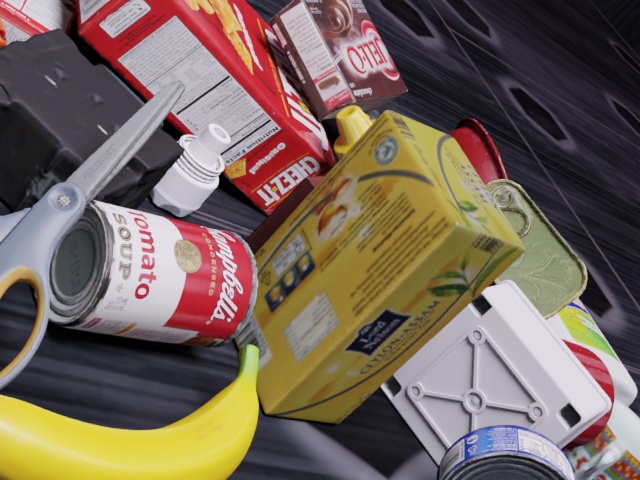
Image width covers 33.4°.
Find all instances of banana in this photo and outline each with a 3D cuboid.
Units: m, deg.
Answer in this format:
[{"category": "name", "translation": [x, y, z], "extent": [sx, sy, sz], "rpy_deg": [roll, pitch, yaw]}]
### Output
[{"category": "banana", "translation": [-0.088, 0.093, 0.494], "extent": [0.197, 0.037, 0.070], "rpy_deg": [0, 61, -56]}]

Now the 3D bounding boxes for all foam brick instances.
[{"category": "foam brick", "translation": [-0.005, 0.001, 0.724], "extent": [0.053, 0.078, 0.051], "rpy_deg": [54, 25, 21]}]

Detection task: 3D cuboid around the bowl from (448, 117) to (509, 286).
[{"category": "bowl", "translation": [0.117, -0.021, 0.911], "extent": [0.055, 0.162, 0.162], "rpy_deg": [-12, 45, -8]}]

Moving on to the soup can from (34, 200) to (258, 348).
[{"category": "soup can", "translation": [-0.093, 0.019, 0.573], "extent": [0.102, 0.069, 0.068], "rpy_deg": [14, 38, -46]}]

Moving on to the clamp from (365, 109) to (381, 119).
[{"category": "clamp", "translation": [0.033, -0.113, 0.976], "extent": [0.210, 0.036, 0.165], "rpy_deg": [50, 2, -22]}]

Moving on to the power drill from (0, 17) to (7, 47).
[{"category": "power drill", "translation": [-0.224, -0.202, 0.645], "extent": [0.184, 0.057, 0.187], "rpy_deg": [17, 63, -44]}]

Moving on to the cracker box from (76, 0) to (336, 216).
[{"category": "cracker box", "translation": [-0.083, -0.141, 0.778], "extent": [0.213, 0.072, 0.164], "rpy_deg": [44, 20, -40]}]

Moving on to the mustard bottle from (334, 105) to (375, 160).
[{"category": "mustard bottle", "translation": [0.060, -0.016, 0.786], "extent": [0.191, 0.058, 0.096], "rpy_deg": [60, 19, -29]}]

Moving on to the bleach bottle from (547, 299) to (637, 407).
[{"category": "bleach bottle", "translation": [0.191, 0.052, 0.962], "extent": [0.102, 0.068, 0.251], "rpy_deg": [27, 27, -31]}]

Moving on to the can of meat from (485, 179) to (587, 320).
[{"category": "can of meat", "translation": [0.146, 0.009, 0.790], "extent": [0.102, 0.057, 0.084], "rpy_deg": [52, 4, 8]}]

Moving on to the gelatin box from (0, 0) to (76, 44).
[{"category": "gelatin box", "translation": [-0.206, -0.161, 0.730], "extent": [0.073, 0.030, 0.089], "rpy_deg": [32, 27, -21]}]

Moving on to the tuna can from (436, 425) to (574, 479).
[{"category": "tuna can", "translation": [0.113, 0.156, 0.648], "extent": [0.086, 0.086, 0.033], "rpy_deg": [39, 24, -10]}]

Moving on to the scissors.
[{"category": "scissors", "translation": [-0.143, -0.019, 0.506], "extent": [0.096, 0.016, 0.201], "rpy_deg": [24, 60, -7]}]

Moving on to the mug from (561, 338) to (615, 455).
[{"category": "mug", "translation": [0.165, 0.123, 0.789], "extent": [0.081, 0.093, 0.117], "rpy_deg": [18, 67, -48]}]

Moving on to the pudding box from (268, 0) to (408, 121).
[{"category": "pudding box", "translation": [0.016, -0.143, 0.831], "extent": [0.090, 0.039, 0.113], "rpy_deg": [62, 30, 2]}]
